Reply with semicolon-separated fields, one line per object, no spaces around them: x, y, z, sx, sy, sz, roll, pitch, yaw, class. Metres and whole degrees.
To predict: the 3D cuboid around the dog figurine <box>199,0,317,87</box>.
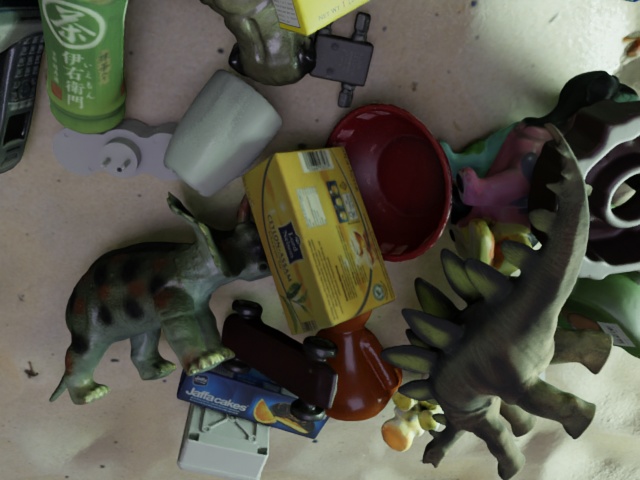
-0.092;-0.218;0.453;0.172;0.121;0.190;-4;120;-1;dog figurine

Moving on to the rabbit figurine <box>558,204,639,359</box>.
0.333;0.028;0.617;0.159;0.121;0.170;44;70;-2;rabbit figurine

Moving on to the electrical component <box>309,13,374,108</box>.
0.018;-0.180;0.535;0.063;0.021;0.093;8;119;-7;electrical component

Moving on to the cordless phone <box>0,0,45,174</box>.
-0.303;-0.134;0.474;0.089;0.147;0.184;20;114;-3;cordless phone

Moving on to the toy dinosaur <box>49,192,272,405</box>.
-0.205;0.069;0.611;0.405;0.131;0.192;-18;82;21;toy dinosaur

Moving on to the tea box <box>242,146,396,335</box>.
-0.001;-0.002;0.538;0.068;0.098;0.169;-22;83;48;tea box

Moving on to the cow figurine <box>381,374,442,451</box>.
0.150;0.213;0.731;0.068;0.098;0.167;46;118;20;cow figurine

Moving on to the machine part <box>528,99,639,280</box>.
0.278;-0.046;0.491;0.179;0.056;0.179;-4;120;-7;machine part

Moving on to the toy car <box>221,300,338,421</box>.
-0.048;0.135;0.627;0.053;0.202;0.089;8;95;-46;toy car

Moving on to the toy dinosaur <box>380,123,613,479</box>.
0.174;0.108;0.536;0.199;0.105;0.470;26;132;10;toy dinosaur

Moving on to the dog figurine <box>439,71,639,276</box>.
0.244;-0.067;0.563;0.219;0.108;0.191;-17;118;4;dog figurine

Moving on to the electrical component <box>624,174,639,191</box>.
0.396;-0.058;0.590;0.119;0.075;0.047;19;117;-8;electrical component

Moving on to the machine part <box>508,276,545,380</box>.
0.248;0.135;0.689;0.079;0.079;0.242;-11;120;4;machine part

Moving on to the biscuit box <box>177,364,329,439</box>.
-0.084;0.200;0.720;0.202;0.059;0.062;22;116;-14;biscuit box

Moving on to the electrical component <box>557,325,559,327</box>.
0.328;0.103;0.696;0.102;0.045;0.078;26;143;-13;electrical component

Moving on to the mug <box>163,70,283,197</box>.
-0.098;-0.095;0.532;0.081;0.109;0.107;37;83;17;mug

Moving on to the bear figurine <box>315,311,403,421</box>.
0.032;0.113;0.660;0.120;0.132;0.195;-6;95;14;bear figurine
